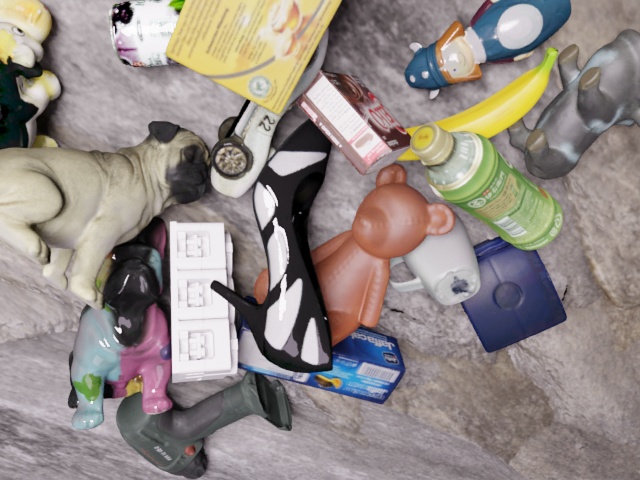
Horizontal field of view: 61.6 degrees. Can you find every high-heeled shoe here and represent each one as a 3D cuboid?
[{"bbox_3d":[-0.001,-0.002,0.518,0.145,0.086,0.248,29,85,8],"label":"high-heeled shoe"}]

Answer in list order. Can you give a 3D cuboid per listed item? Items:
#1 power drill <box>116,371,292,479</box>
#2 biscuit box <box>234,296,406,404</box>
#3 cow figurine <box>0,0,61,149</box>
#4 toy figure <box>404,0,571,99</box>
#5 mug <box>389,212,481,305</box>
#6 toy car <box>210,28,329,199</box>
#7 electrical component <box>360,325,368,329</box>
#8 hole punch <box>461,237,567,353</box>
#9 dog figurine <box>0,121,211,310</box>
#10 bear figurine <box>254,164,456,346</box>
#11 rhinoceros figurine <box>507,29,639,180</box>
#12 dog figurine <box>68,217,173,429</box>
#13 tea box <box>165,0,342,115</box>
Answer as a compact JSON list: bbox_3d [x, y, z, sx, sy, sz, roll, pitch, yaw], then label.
[{"bbox_3d":[-0.147,0.252,0.736,0.207,0.086,0.231,-19,137,11],"label":"power drill"},{"bbox_3d":[-0.003,0.129,0.629,0.203,0.063,0.059,18,117,-15],"label":"biscuit box"},{"bbox_3d":[-0.277,-0.125,0.465,0.068,0.098,0.167,14,120,-8],"label":"cow figurine"},{"bbox_3d":[0.152,-0.188,0.506,0.154,0.058,0.064,-27,83,12],"label":"toy figure"},{"bbox_3d":[0.127,0.025,0.608,0.110,0.107,0.080,-22,121,4],"label":"mug"},{"bbox_3d":[-0.047,-0.131,0.504,0.056,0.074,0.201,27,116,-18],"label":"toy car"},{"bbox_3d":[0.029,0.118,0.690,0.119,0.048,0.074,18,119,-18],"label":"electrical component"},{"bbox_3d":[0.224,0.062,0.658,0.142,0.092,0.115,-26,119,13],"label":"hole punch"},{"bbox_3d":[-0.201,-0.061,0.475,0.190,0.121,0.172,-57,146,-21],"label":"dog figurine"},{"bbox_3d":[0.039,0.018,0.575,0.132,0.120,0.195,-8,140,-49],"label":"bear figurine"},{"bbox_3d":[0.284,-0.138,0.543,0.112,0.073,0.190,34,113,-24],"label":"rhinoceros figurine"},{"bbox_3d":[-0.224,0.082,0.606,0.108,0.192,0.219,0,93,-26],"label":"dog figurine"},{"bbox_3d":[-0.031,-0.190,0.385,0.098,0.068,0.169,27,118,-17],"label":"tea box"}]
